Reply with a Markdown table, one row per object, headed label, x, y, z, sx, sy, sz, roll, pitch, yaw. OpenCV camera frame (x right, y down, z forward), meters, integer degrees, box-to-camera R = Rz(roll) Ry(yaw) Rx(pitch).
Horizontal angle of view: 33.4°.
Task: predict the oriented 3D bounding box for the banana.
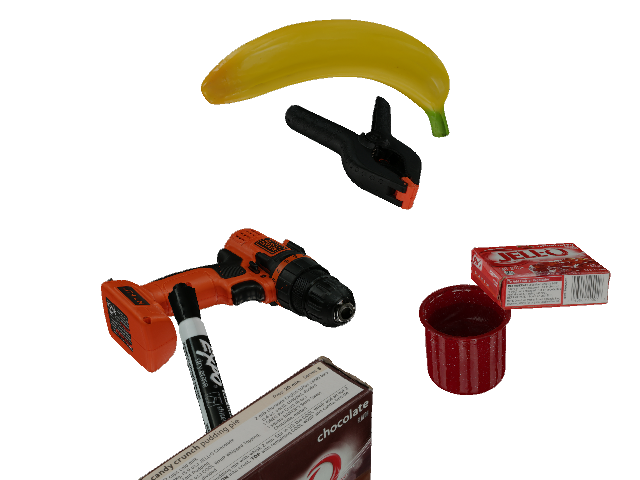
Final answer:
| label | x | y | z | sx | sy | sz | roll | pitch | yaw |
| --- | --- | --- | --- | --- | --- | --- | --- | --- | --- |
| banana | 0.016 | -0.113 | 0.710 | 0.197 | 0.069 | 0.037 | 5 | 5 | -30 |

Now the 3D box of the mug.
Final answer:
| label | x | y | z | sx | sy | sz | roll | pitch | yaw |
| --- | --- | --- | --- | --- | --- | --- | --- | --- | --- |
| mug | 0.155 | 0.098 | 1.110 | 0.093 | 0.081 | 0.117 | 10 | 37 | 24 |

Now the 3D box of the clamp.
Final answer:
| label | x | y | z | sx | sy | sz | roll | pitch | yaw |
| --- | --- | --- | --- | --- | --- | --- | --- | --- | --- |
| clamp | 0.039 | -0.092 | 1.068 | 0.120 | 0.039 | 0.171 | -8 | 39 | -17 |

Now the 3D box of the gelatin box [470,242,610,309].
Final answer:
| label | x | y | z | sx | sy | sz | roll | pitch | yaw |
| --- | --- | --- | --- | --- | --- | --- | --- | --- | --- |
| gelatin box | 0.171 | 0.026 | 0.838 | 0.089 | 0.030 | 0.073 | -2 | 18 | -9 |

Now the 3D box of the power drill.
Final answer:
| label | x | y | z | sx | sy | sz | roll | pitch | yaw |
| --- | --- | --- | --- | --- | --- | --- | --- | --- | --- |
| power drill | -0.085 | 0.054 | 0.946 | 0.187 | 0.057 | 0.185 | -18 | 25 | -29 |

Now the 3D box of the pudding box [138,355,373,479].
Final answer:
| label | x | y | z | sx | sy | sz | roll | pitch | yaw |
| --- | --- | --- | --- | --- | --- | --- | --- | --- | --- |
| pudding box | -0.026 | 0.118 | 0.490 | 0.039 | 0.090 | 0.113 | 30 | 47 | 34 |

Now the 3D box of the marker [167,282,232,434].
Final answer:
| label | x | y | z | sx | sy | sz | roll | pitch | yaw |
| --- | --- | --- | --- | --- | --- | --- | --- | --- | --- |
| marker | -0.075 | 0.081 | 0.685 | 0.020 | 0.121 | 0.020 | -16 | -26 | -8 |
